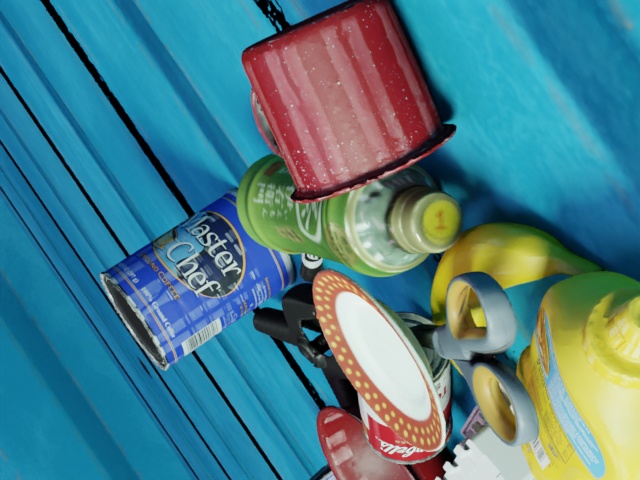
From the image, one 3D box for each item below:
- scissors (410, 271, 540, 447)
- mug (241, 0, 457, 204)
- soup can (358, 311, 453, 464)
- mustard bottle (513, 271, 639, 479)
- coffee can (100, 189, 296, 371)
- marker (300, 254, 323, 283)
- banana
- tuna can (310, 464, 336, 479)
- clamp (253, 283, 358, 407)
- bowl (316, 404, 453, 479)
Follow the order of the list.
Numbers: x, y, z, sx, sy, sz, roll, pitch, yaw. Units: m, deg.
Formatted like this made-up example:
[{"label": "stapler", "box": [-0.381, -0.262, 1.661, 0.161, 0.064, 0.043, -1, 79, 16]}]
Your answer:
[{"label": "scissors", "box": [0.079, 0.072, 0.580, 0.202, 0.016, 0.096, 102, 150, -72]}, {"label": "mug", "box": [0.004, -0.074, 0.552, 0.117, 0.093, 0.081, -8, 111, 53]}, {"label": "soup can", "box": [0.060, 0.106, 0.758, 0.069, 0.068, 0.102, 44, 158, 33]}, {"label": "mustard bottle", "box": [0.130, 0.068, 0.489, 0.191, 0.058, 0.096, 81, 174, -65]}, {"label": "coffee can", "box": [-0.107, 0.034, 0.944, 0.103, 0.140, 0.103, 48, 161, 23]}, {"label": "marker", "box": [-0.005, 0.001, 0.823, 0.020, 0.020, 0.121, 49, 161, 20]}, {"label": "banana", "box": [0.093, 0.034, 0.601, 0.070, 0.037, 0.198, 52, 161, 12]}, {"label": "tuna can", "box": [0.023, 0.230, 1.036, 0.034, 0.086, 0.086, 52, 162, 5]}, {"label": "clamp", "box": [-0.005, 0.085, 0.931, 0.165, 0.036, 0.210, 42, 159, 21]}, {"label": "bowl", "box": [0.067, 0.194, 0.897, 0.162, 0.055, 0.162, 44, 152, 30]}]
